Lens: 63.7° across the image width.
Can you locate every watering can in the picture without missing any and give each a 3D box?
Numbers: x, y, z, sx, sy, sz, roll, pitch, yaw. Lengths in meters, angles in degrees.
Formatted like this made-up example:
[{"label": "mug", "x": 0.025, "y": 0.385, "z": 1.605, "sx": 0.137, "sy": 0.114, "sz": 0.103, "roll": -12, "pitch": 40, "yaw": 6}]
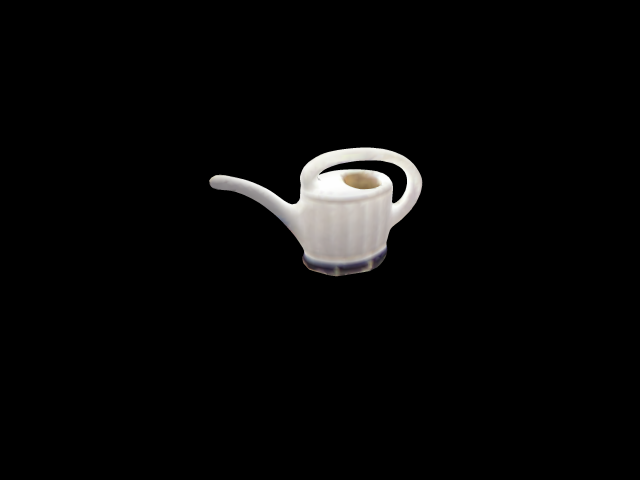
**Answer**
[{"label": "watering can", "x": 0.003, "y": -0.043, "z": 0.850, "sx": 0.348, "sy": 0.219, "sz": 0.106, "roll": -8, "pitch": 32, "yaw": -13}]
